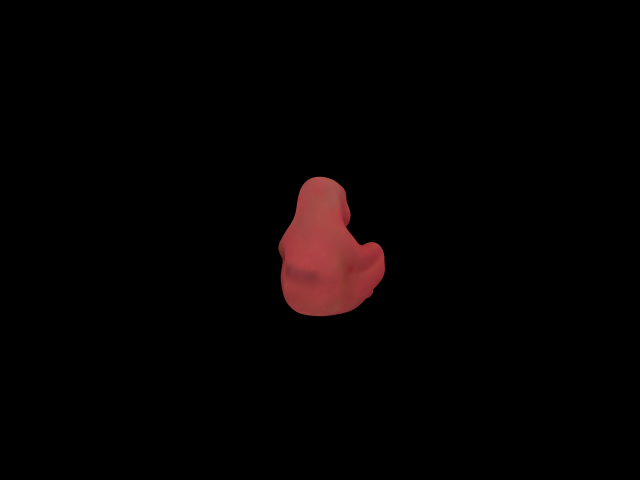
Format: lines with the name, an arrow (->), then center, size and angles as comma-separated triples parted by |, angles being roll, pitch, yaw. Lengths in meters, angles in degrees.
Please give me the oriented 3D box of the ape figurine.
ape figurine -> 0.004, 0.001, 0.400 | 0.077, 0.092, 0.076 | 11, 19, 34
